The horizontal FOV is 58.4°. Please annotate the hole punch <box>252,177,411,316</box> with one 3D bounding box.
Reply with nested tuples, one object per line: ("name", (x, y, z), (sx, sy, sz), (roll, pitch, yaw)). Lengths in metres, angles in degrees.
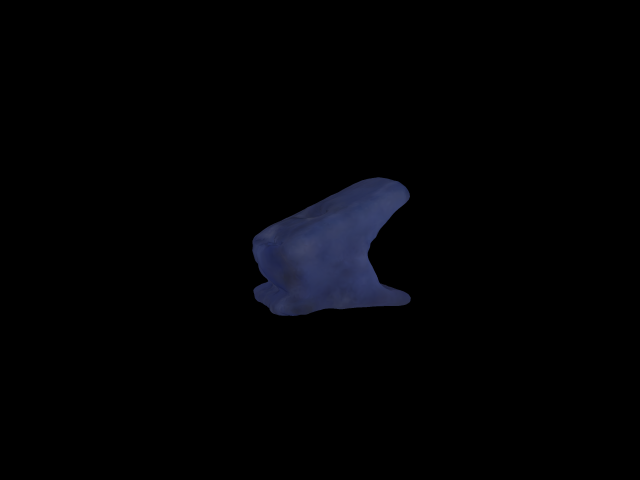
("hole punch", (0.004, 0.001, 0.400), (0.101, 0.091, 0.108), (-1, 4, -19))
